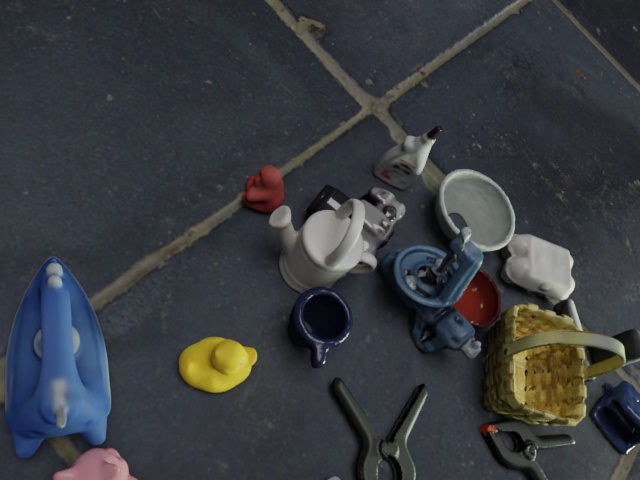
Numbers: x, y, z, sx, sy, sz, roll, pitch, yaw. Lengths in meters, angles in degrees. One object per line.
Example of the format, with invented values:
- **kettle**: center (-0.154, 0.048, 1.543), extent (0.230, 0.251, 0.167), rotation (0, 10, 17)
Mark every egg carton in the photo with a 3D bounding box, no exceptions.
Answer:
- **egg carton**: center (0.418, 0.053, 1.100), extent (0.150, 0.069, 0.107), rotation (19, 60, -16)

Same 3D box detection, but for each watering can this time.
- **watering can**: center (0.007, 0.005, 0.858), extent (0.173, 0.193, 0.101), rotation (2, 65, -24)

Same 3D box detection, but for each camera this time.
- **camera**: center (0.058, -0.044, 0.961), extent (0.137, 0.100, 0.143), rotation (39, 57, -3)

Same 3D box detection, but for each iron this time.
- **iron**: center (-0.316, 0.116, 0.686), extent (0.119, 0.141, 0.258), rotation (-4, 68, -26)

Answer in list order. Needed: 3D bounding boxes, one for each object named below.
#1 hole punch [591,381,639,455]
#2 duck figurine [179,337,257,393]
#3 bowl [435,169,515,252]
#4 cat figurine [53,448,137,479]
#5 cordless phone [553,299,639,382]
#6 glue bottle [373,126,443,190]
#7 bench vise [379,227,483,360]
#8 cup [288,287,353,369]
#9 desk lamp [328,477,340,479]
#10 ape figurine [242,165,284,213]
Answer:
- **hole punch**: center (0.563, 0.314, 1.030), extent (0.101, 0.091, 0.108), rotation (-34, 83, -33)
- **duck figurine**: center (-0.136, 0.163, 0.781), extent (0.105, 0.086, 0.077), rotation (4, 65, -23)
- **bowl**: center (0.278, -0.045, 1.079), extent (0.168, 0.074, 0.167), rotation (10, 63, -20)
- **cat figurine**: center (-0.236, 0.284, 0.658), extent (0.128, 0.117, 0.067), rotation (33, 57, -7)
- **cordless phone**: center (0.484, 0.166, 1.007), extent (0.094, 0.184, 0.147), rotation (0, 66, -24)
- **glue bottle**: center (0.165, -0.153, 1.019), extent (0.078, 0.173, 0.037), rotation (24, 59, -13)
- **bench vise**: center (0.207, 0.075, 0.901), extent (0.207, 0.219, 0.122), rotation (45, 56, 1)
- **cup**: center (-0.010, 0.138, 0.846), extent (0.092, 0.094, 0.118), rotation (14, 61, -18)
- **desk lamp**: center (-0.003, 0.362, 0.671), extent (0.204, 0.213, 0.118), rotation (-22, 77, -31)
- **ape figurine**: center (-0.087, -0.089, 0.920), extent (0.078, 0.092, 0.076), rotation (-36, 84, -33)
